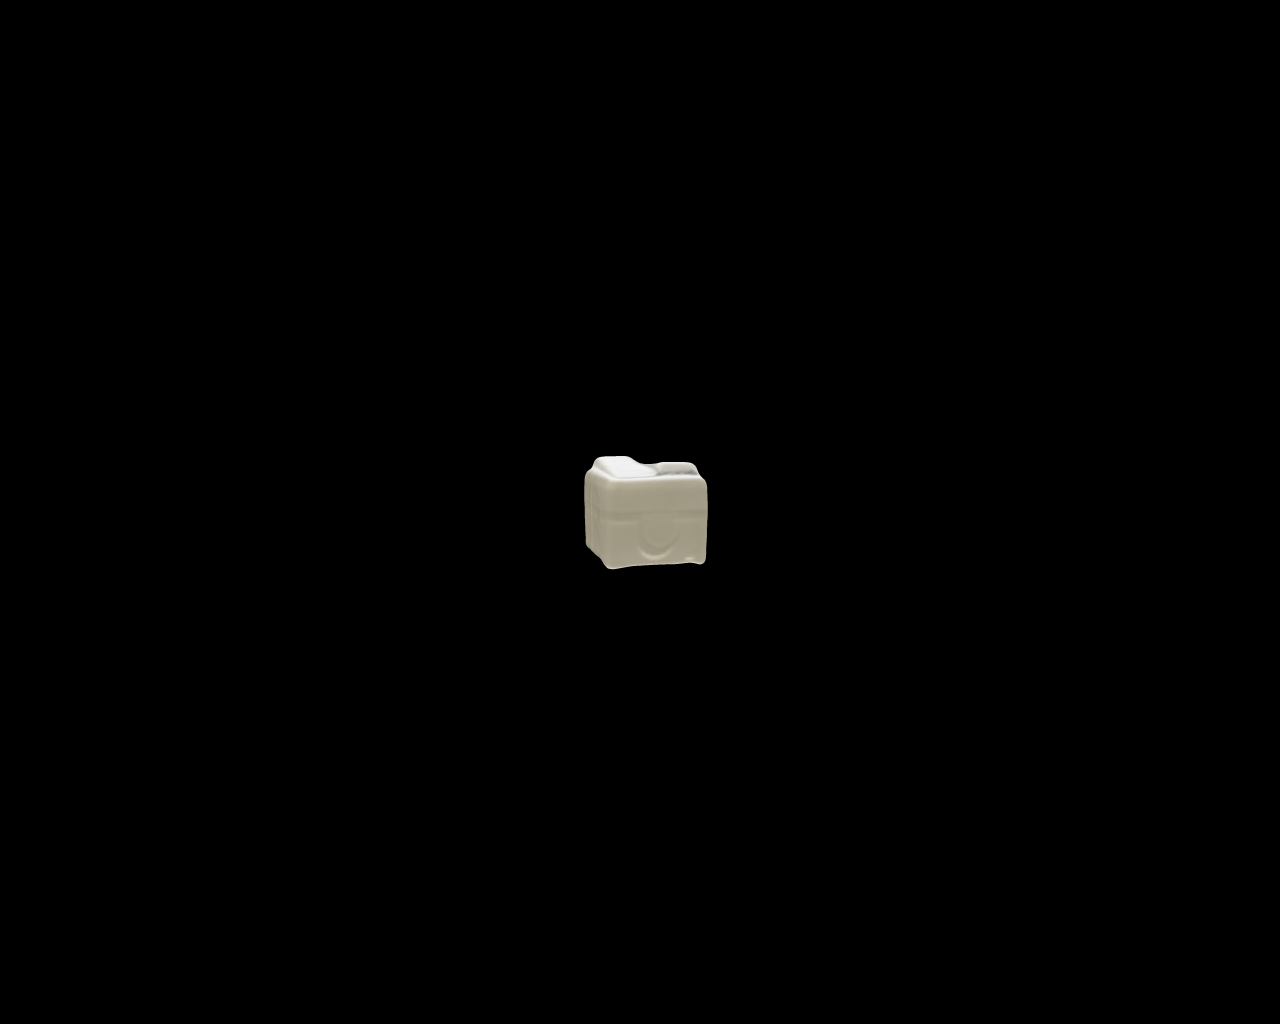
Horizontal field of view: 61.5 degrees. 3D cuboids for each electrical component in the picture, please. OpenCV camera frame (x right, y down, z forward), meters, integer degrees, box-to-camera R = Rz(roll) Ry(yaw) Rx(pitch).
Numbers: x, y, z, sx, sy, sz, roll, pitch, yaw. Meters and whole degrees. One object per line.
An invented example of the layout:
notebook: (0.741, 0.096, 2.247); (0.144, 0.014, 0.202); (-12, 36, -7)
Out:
electrical component: (0.001, -0.003, 0.650); (0.062, 0.061, 0.096); (-1, 7, -11)
